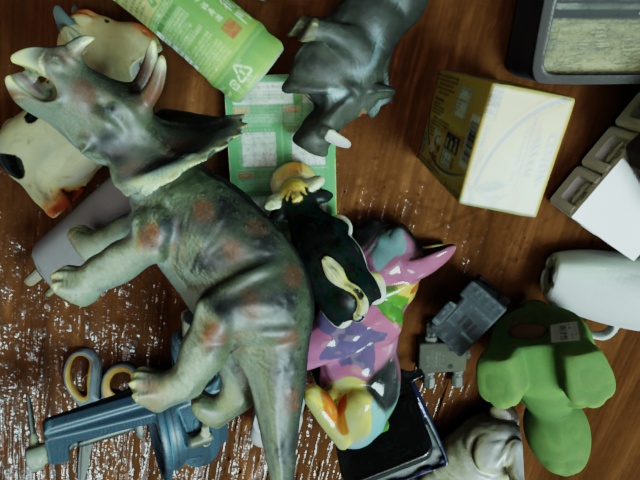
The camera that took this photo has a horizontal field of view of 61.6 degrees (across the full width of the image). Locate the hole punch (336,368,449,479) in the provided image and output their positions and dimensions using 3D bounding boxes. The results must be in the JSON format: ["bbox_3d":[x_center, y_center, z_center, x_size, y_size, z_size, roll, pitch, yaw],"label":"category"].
[{"bbox_3d":[0.079,0.227,0.633,0.142,0.116,0.092,-27,136,13],"label":"hole punch"}]

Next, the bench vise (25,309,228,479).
[{"bbox_3d":[-0.184,0.180,0.575,0.240,0.129,0.223,-11,138,-25],"label":"bench vise"}]

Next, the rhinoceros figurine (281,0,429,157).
[{"bbox_3d":[0.028,-0.169,0.492,0.112,0.073,0.190,30,95,-27],"label":"rhinoceros figurine"}]

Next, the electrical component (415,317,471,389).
[{"bbox_3d":[0.147,0.135,0.642,0.063,0.021,0.093,-3,110,-1],"label":"electrical component"}]

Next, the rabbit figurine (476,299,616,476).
[{"bbox_3d":[0.237,0.163,0.579,0.121,0.159,0.170,-12,107,15],"label":"rabbit figurine"}]

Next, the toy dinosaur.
[{"bbox_3d":[-0.083,0.029,0.440,0.192,0.131,0.404,-37,97,6],"label":"toy dinosaur"}]

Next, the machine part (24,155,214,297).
[{"bbox_3d":[-0.203,-0.019,0.544,0.243,0.079,0.079,-38,107,10],"label":"machine part"}]

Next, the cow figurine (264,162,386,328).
[{"bbox_3d":[-0.003,-0.001,0.491,0.068,0.098,0.167,-30,82,4],"label":"cow figurine"}]

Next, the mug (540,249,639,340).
[{"bbox_3d":[0.301,0.058,0.594,0.107,0.081,0.109,13,125,5],"label":"mug"}]

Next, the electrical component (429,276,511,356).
[{"bbox_3d":[0.158,0.080,0.570,0.048,0.119,0.075,43,104,16],"label":"electrical component"}]

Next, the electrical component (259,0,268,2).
[{"bbox_3d":[-0.074,-0.244,0.455,0.078,0.102,0.045,0,88,18],"label":"electrical component"}]

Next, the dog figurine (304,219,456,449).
[{"bbox_3d":[0.064,0.088,0.570,0.219,0.108,0.191,-37,84,7],"label":"dog figurine"}]

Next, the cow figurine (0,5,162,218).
[{"bbox_3d":[-0.224,-0.127,0.502,0.195,0.085,0.127,-38,113,12],"label":"cow figurine"}]

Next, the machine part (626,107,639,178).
[{"bbox_3d":[0.369,-0.088,0.475,0.179,0.056,0.179,-1,113,-2],"label":"machine part"}]

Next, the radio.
[{"bbox_3d":[0.300,-0.212,0.488,0.230,0.073,0.131,-2,112,-3],"label":"radio"}]

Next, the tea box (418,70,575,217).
[{"bbox_3d":[0.144,-0.093,0.478,0.068,0.170,0.098,10,112,-4],"label":"tea box"}]

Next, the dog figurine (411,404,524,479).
[{"bbox_3d":[0.149,0.280,0.665,0.191,0.121,0.172,1,77,16],"label":"dog figurine"}]
